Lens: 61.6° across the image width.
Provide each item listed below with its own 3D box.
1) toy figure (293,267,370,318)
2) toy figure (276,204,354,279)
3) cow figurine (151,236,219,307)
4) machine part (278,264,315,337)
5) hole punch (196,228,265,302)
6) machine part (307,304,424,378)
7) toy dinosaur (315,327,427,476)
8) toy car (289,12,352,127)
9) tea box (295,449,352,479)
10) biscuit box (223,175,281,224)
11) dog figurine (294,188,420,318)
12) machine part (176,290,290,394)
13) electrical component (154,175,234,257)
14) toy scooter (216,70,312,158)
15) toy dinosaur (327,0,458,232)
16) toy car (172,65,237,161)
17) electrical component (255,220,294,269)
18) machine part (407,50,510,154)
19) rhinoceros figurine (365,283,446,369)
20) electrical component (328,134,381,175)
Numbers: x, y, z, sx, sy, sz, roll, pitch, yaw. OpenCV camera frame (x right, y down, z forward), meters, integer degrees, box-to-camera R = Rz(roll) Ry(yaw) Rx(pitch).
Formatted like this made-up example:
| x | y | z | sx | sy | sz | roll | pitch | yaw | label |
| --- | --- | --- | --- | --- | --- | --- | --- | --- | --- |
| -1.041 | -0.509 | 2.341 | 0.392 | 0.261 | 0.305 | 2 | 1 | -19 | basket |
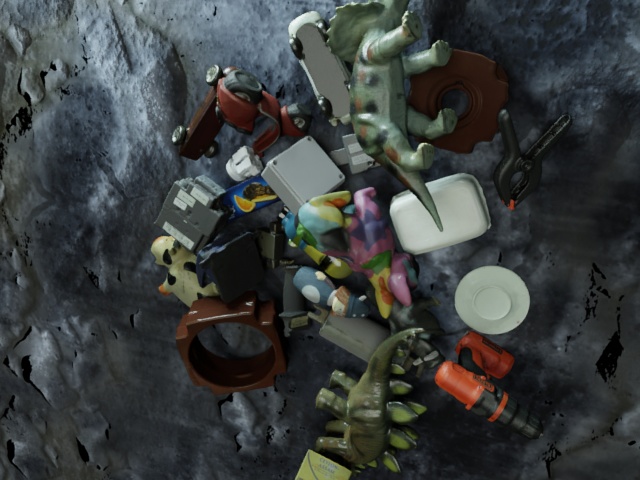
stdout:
| x | y | z | sx | sy | sz | roll | pitch | yaw | label |
| --- | --- | --- | --- | --- | --- | --- | --- | --- | --- |
| 0.021 | 0.104 | 1.001 | 0.155 | 0.064 | 0.058 | 30 | 71 | 25 | toy figure |
| -0.004 | -0.001 | 1.007 | 0.180 | 0.089 | 0.082 | 38 | 151 | 0 | toy figure |
| -0.275 | 0.068 | 1.120 | 0.195 | 0.085 | 0.127 | 44 | 116 | 3 | cow figurine |
| -0.047 | 0.117 | 1.069 | 0.039 | 0.084 | 0.138 | 2 | 97 | 45 | machine part |
| -0.183 | 0.042 | 1.047 | 0.092 | 0.142 | 0.115 | 21 | 131 | 44 | hole punch |
| 0.089 | 0.189 | 1.037 | 0.243 | 0.079 | 0.079 | 27 | 111 | 10 | machine part |
| 0.098 | 0.322 | 1.019 | 0.199 | 0.105 | 0.470 | 15 | 128 | 17 | toy dinosaur |
| 0.011 | -0.297 | 0.943 | 0.073 | 0.056 | 0.201 | -25 | 97 | 15 | toy car |
| 0.005 | 0.489 | 1.100 | 0.098 | 0.068 | 0.169 | 24 | 153 | 10 | tea box |
| -0.151 | -0.079 | 1.051 | 0.203 | 0.059 | 0.062 | -21 | 98 | 23 | biscuit box |
| 0.071 | 0.028 | 0.908 | 0.108 | 0.191 | 0.219 | -44 | 64 | 52 | dog figurine |
| -0.172 | 0.207 | 1.084 | 0.201 | 0.087 | 0.201 | -10 | 122 | 4 | machine part |
| -0.235 | -0.053 | 1.023 | 0.115 | 0.058 | 0.134 | 38 | 113 | 3 | electrical component |
| -0.117 | -0.217 | 0.980 | 0.184 | 0.075 | 0.135 | 23 | 132 | -24 | toy scooter |
| 0.105 | -0.216 | 0.848 | 0.192 | 0.131 | 0.404 | 6 | 100 | 49 | toy dinosaur |
| -0.205 | -0.238 | 1.015 | 0.202 | 0.089 | 0.053 | -51 | 48 | 24 | toy car |
| -0.091 | 0.010 | 1.067 | 0.078 | 0.045 | 0.102 | 12 | 107 | 45 | electrical component |
| 0.224 | -0.228 | 0.891 | 0.180 | 0.056 | 0.179 | 4 | 105 | 16 | machine part |
| 0.162 | 0.143 | 0.973 | 0.190 | 0.112 | 0.073 | 52 | 155 | 6 | rhinoceros figurine |
| 0.068 | -0.158 | 0.966 | 0.119 | 0.048 | 0.074 | -9 | 101 | 18 | electrical component |
